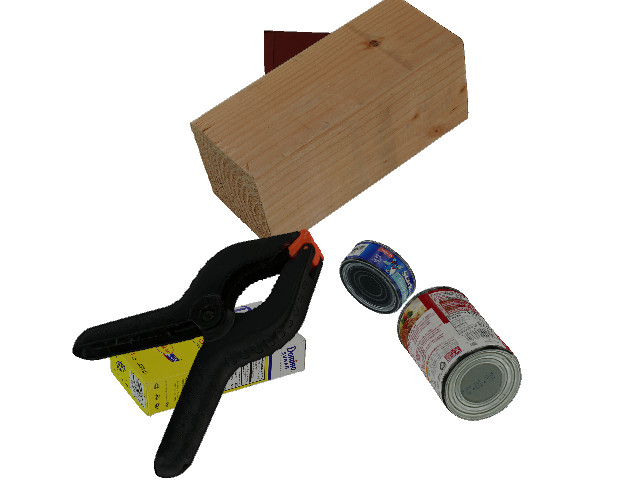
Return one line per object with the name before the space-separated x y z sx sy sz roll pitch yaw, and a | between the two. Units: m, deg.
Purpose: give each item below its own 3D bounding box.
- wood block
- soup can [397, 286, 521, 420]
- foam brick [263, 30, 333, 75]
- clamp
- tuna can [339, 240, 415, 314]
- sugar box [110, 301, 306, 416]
wood block | 0.012 -0.097 0.858 0.206 0.090 0.091 -35 54 -17
soup can | 0.111 0.089 0.860 0.068 0.068 0.102 0 25 -18
foam brick | -0.019 -0.197 1.139 0.078 0.051 0.053 0 12 -13
clamp | -0.064 0.064 0.665 0.171 0.120 0.039 -34 -26 2
tuna can | 0.064 0.043 1.220 0.086 0.086 0.033 0 39 48
sugar box | -0.112 0.114 1.071 0.175 0.048 0.093 -16 32 -28
